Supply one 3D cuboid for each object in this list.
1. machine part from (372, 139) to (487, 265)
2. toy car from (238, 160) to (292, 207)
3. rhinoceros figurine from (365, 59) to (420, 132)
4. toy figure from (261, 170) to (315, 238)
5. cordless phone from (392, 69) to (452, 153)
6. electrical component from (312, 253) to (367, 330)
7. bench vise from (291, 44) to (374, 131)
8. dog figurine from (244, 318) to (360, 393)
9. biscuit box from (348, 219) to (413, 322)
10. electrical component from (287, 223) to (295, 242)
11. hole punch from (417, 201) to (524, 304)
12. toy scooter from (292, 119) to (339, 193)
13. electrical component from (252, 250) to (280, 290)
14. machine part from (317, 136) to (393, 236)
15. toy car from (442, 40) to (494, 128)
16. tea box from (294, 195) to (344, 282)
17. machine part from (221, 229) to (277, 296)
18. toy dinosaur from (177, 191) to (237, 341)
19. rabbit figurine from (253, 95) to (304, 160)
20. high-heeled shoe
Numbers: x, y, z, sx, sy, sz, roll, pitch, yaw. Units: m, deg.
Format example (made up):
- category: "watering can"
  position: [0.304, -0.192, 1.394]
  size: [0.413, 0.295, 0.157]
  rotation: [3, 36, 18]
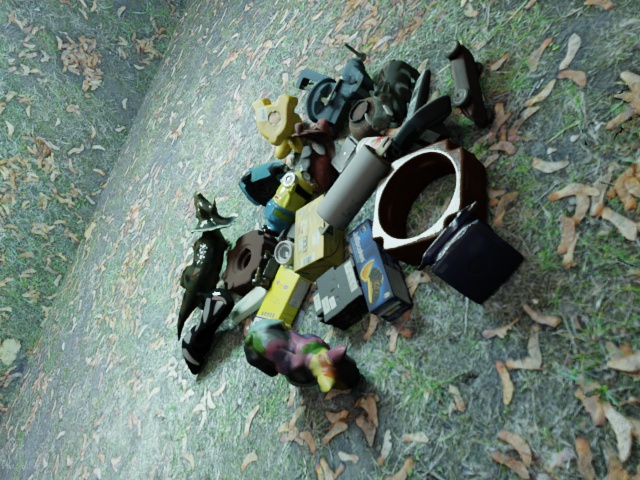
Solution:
- category: "machine part"
  position: [0.198, -0.065, 0.975]
  size: [0.201, 0.087, 0.201]
  rotation: [-18, 54, 42]
- category: "toy car"
  position: [-0.133, -0.168, 1.447]
  size: [0.162, 0.109, 0.103]
  rotation: [-22, 32, 31]
- category: "rhinoceros figurine"
  position: [0.161, -0.311, 1.166]
  size: [0.073, 0.112, 0.190]
  rotation: [-9, 52, 46]
- category: "toy figure"
  position: [-0.081, -0.091, 1.347]
  size: [0.082, 0.089, 0.180]
  rotation: [39, 108, 42]
- category: "cordless phone"
  position: [0.209, -0.268, 1.052]
  size: [0.146, 0.089, 0.184]
  rotation: [125, 159, -73]
- category: "electrical component"
  position: [0.045, 0.109, 1.071]
  size: [0.134, 0.058, 0.115]
  rotation: [-40, 38, 28]
- category: "bench vise"
  position: [0.019, -0.391, 1.373]
  size: [0.241, 0.129, 0.223]
  rotation: [34, 114, 37]
- category: "dog figurine"
  position: [-0.031, 0.218, 0.998]
  size: [0.219, 0.191, 0.108]
  rotation: [-14, 48, 65]
- category: "biscuit box"
  position: [0.111, 0.053, 1.023]
  size: [0.063, 0.059, 0.203]
  rotation: [-41, 40, 26]
- category: "electrical component"
  position: [-0.054, -0.019, 1.310]
  size: [0.063, 0.021, 0.094]
  rotation: [12, 77, 54]
- category: "hole punch"
  position: [0.238, 0.027, 0.842]
  size: [0.142, 0.115, 0.092]
  rotation: [-49, 45, 17]
- category: "toy scooter"
  position: [-0.014, -0.207, 1.265]
  size: [0.075, 0.135, 0.183]
  rotation: [-4, 79, 37]
- category: "electrical component"
  position: [-0.124, 0.074, 1.279]
  size: [0.078, 0.045, 0.102]
  rotation: [104, -175, -57]
- category: "machine part"
  position: [0.069, -0.105, 1.089]
  size: [0.243, 0.079, 0.079]
  rotation: [-52, 36, 19]
- category: "toy car"
  position: [0.279, -0.296, 1.028]
  size: [0.053, 0.089, 0.202]
  rotation: [-27, 49, 37]
- category: "tea box"
  position: [-0.002, -0.004, 1.196]
  size: [0.098, 0.068, 0.170]
  rotation: [-28, 46, 37]
- category: "machine part"
  position: [-0.182, 0.057, 1.391]
  size: [0.179, 0.056, 0.179]
  rotation: [-30, 45, 35]
- category: "toy dinosaur"
  position: [-0.313, 0.071, 1.444]
  size: [0.192, 0.131, 0.404]
  rotation: [131, 148, -73]
- category: "rabbit figurine"
  position: [-0.087, -0.306, 1.456]
  size: [0.122, 0.173, 0.162]
  rotation: [-15, 91, 18]
- category: "high-heeled shoe"
  position: [-0.272, 0.238, 1.355]
  size: [0.145, 0.086, 0.248]
  rotation: [12, 102, 39]
